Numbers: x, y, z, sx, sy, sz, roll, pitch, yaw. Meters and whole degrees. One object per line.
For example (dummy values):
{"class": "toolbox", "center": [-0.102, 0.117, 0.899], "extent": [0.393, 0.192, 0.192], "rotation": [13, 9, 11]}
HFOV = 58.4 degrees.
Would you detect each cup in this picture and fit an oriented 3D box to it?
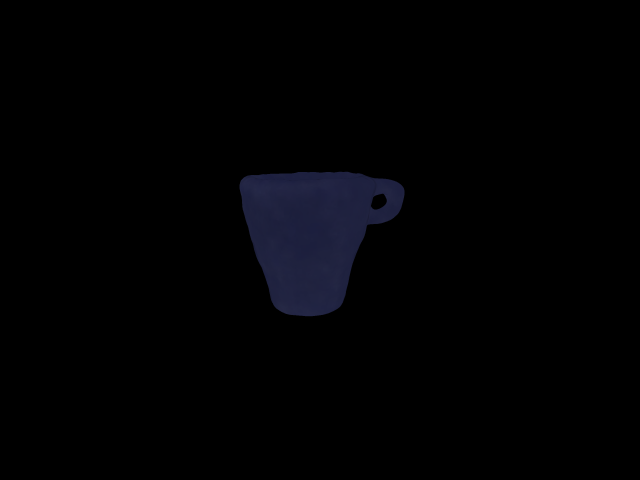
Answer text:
{"class": "cup", "center": [0.004, 0.001, 0.400], "extent": [0.118, 0.095, 0.091], "rotation": [-4, 11, -20]}
